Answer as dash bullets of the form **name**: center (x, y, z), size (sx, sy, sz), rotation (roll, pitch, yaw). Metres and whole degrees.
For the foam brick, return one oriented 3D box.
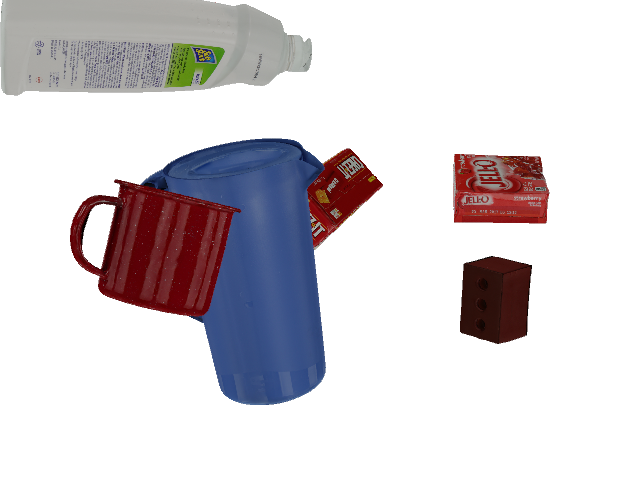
- **foam brick**: center (0.181, 0.061, 1.104), size (0.051, 0.078, 0.053), rotation (-13, 20, -43)

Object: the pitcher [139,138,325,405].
- **pitcher**: center (-0.075, 0.031, 1.028), size (0.144, 0.243, 0.149), rotation (-21, 22, -32)

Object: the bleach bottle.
- **bleach bottle**: center (-0.134, -0.159, 0.885), size (0.250, 0.068, 0.103), rotation (3, -27, -15)

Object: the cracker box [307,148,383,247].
- **cracker box**: center (-0.044, -0.003, 1.255), size (0.214, 0.072, 0.164), rotation (-42, 0, 29)

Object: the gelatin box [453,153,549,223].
- **gelatin box**: center (0.145, -0.043, 0.869), size (0.073, 0.030, 0.089), rotation (2, 24, 6)

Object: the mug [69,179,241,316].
- **mug**: center (-0.121, 0.004, 0.756), size (0.117, 0.081, 0.093), rotation (13, 0, -34)
